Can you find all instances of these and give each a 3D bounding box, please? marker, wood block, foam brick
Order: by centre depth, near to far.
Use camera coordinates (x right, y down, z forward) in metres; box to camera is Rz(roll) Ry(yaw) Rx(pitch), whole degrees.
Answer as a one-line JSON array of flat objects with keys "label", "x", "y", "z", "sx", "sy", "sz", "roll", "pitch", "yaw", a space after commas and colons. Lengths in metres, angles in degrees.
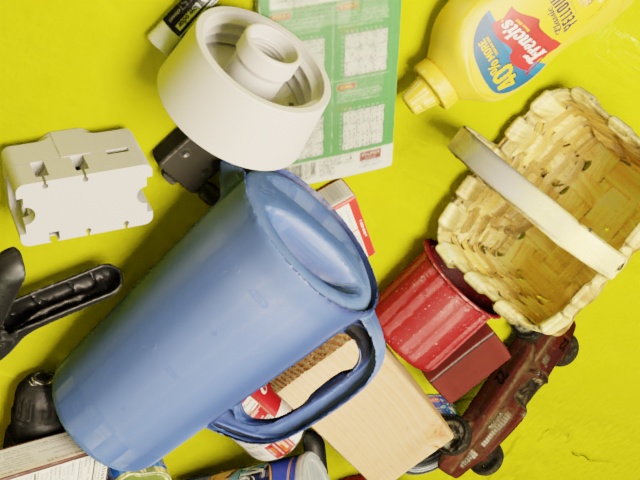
[{"label": "marker", "x": -0.066, "y": -0.171, "z": 0.697, "sx": 0.121, "sy": 0.020, "sz": 0.020, "roll": -45, "pitch": 134, "yaw": 10}, {"label": "wood block", "x": 0.027, "y": 0.126, "z": 0.946, "sx": 0.091, "sy": 0.090, "sz": 0.206, "roll": -37, "pitch": 136, "yaw": 2}, {"label": "foam brick", "x": 0.132, "y": 0.106, "z": 1.016, "sx": 0.078, "sy": 0.053, "sz": 0.051, "roll": -39, "pitch": 135, "yaw": 5}]

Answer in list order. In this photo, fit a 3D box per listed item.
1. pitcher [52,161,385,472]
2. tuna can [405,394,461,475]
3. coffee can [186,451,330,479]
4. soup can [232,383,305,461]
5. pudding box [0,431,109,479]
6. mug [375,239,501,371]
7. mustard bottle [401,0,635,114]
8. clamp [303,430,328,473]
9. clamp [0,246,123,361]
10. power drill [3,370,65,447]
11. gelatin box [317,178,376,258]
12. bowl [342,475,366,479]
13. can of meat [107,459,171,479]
[{"label": "pitcher", "x": -0.078, "y": 0.074, "z": 0.786, "sx": 0.243, "sy": 0.149, "sz": 0.144, "roll": -41, "pitch": 131, "yaw": 22}, {"label": "tuna can", "x": 0.108, "y": 0.200, "z": 1.093, "sx": 0.086, "sy": 0.034, "sz": 0.086, "roll": -16, "pitch": 132, "yaw": -18}, {"label": "coffee can", "x": -0.063, "y": 0.254, "z": 0.957, "sx": 0.140, "sy": 0.103, "sz": 0.102, "roll": -15, "pitch": 137, "yaw": 13}, {"label": "soup can", "x": -0.063, "y": 0.142, "z": 0.922, "sx": 0.068, "sy": 0.068, "sz": 0.102, "roll": -37, "pitch": 136, "yaw": 2}, {"label": "pudding box", "x": -0.219, "y": 0.199, "z": 0.817, "sx": 0.113, "sy": 0.039, "sz": 0.090, "roll": -11, "pitch": 121, "yaw": -42}, {"label": "mug", "x": 0.101, "y": 0.059, "z": 0.944, "sx": 0.082, "sy": 0.093, "sz": 0.117, "roll": -46, "pitch": 171, "yaw": 18}, {"label": "mustard bottle", "x": 0.141, "y": -0.159, "z": 0.798, "sx": 0.191, "sy": 0.058, "sz": 0.096, "roll": -37, "pitch": 135, "yaw": 3}, {"label": "clamp", "x": -0.003, "y": 0.296, "z": 1.004, "sx": 0.164, "sy": 0.210, "sz": 0.036, "roll": -51, "pitch": 156, "yaw": 7}, {"label": "clamp", "x": -0.225, "y": 0.059, "z": 0.764, "sx": 0.172, "sy": 0.039, "sz": 0.120, "roll": -34, "pitch": 153, "yaw": 27}, {"label": "power drill", "x": -0.283, "y": 0.195, "z": 0.825, "sx": 0.187, "sy": 0.057, "sz": 0.184, "roll": -11, "pitch": 125, "yaw": -37}, {"label": "gelatin box", "x": -0.006, "y": 0.001, "z": 0.866, "sx": 0.089, "sy": 0.030, "sz": 0.073, "roll": -29, "pitch": 136, "yaw": -6}, {"label": "bowl", "x": 0.036, "y": 0.297, "z": 1.116, "sx": 0.162, "sy": 0.055, "sz": 0.162, "roll": -16, "pitch": 132, "yaw": -18}, {"label": "can of meat", "x": -0.167, "y": 0.199, "z": 0.897, "sx": 0.057, "sy": 0.084, "sz": 0.102, "roll": -4, "pitch": 127, "yaw": -28}]
